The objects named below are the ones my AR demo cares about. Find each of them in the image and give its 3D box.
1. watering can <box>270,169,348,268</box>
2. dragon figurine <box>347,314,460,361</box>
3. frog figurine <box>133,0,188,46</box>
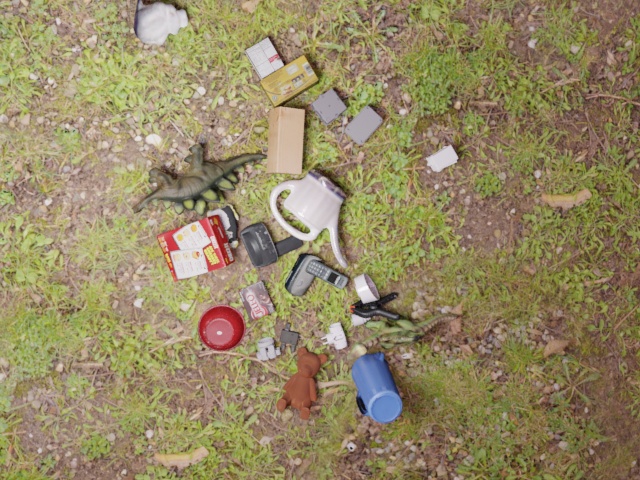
[{"bbox_3d":[0.005,-0.085,1.683,0.347,0.104,0.224,38,89,-4],"label":"watering can"},{"bbox_3d":[0.279,0.307,1.659,0.410,0.243,0.122,-16,91,-1],"label":"dragon figurine"},{"bbox_3d":[-0.499,-0.677,1.617,0.159,0.125,0.134,7,126,-13],"label":"frog figurine"}]
